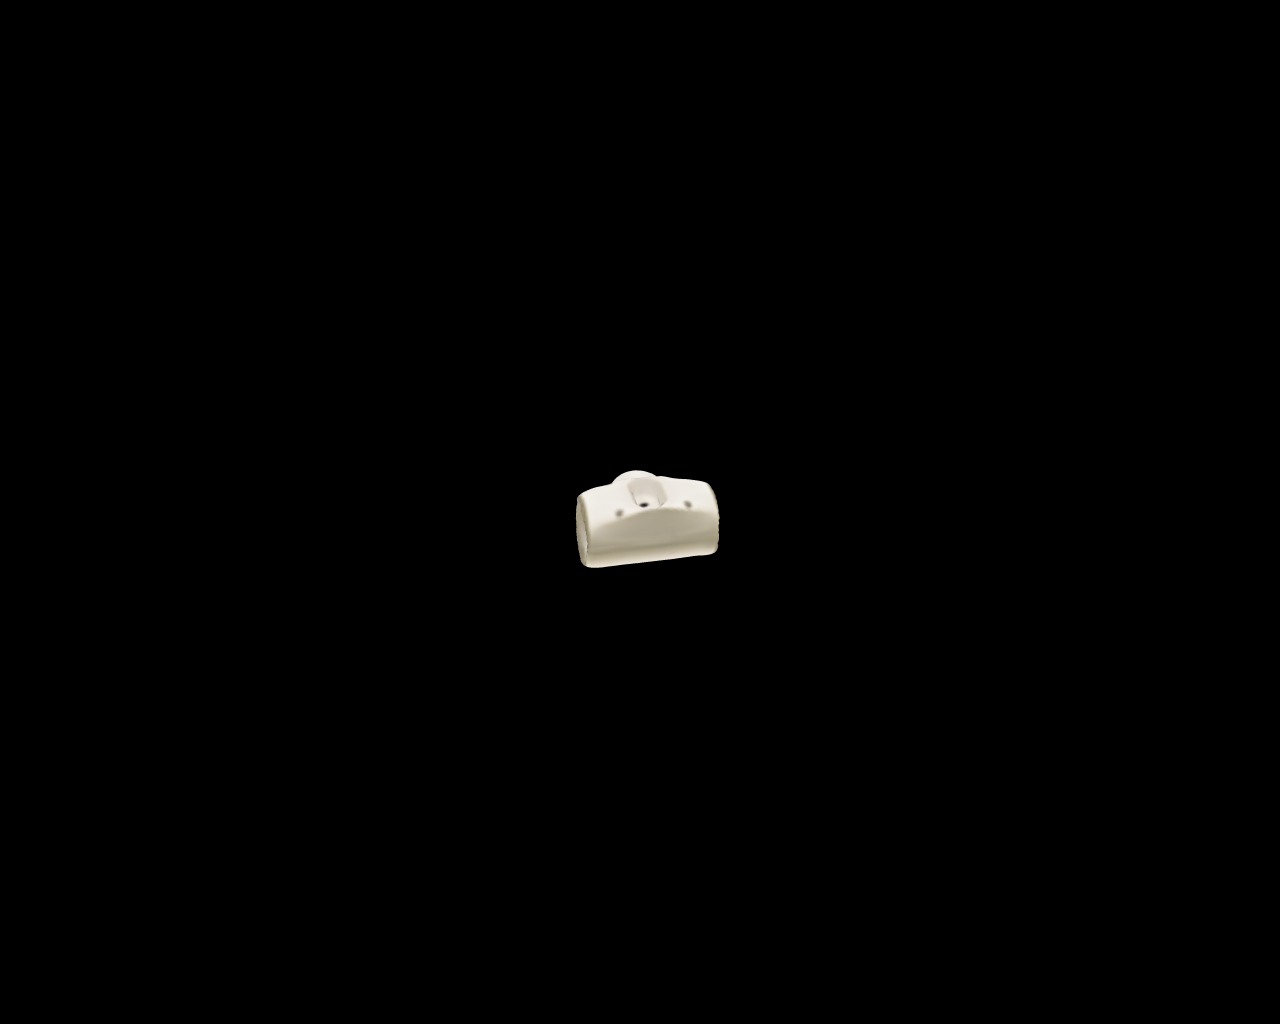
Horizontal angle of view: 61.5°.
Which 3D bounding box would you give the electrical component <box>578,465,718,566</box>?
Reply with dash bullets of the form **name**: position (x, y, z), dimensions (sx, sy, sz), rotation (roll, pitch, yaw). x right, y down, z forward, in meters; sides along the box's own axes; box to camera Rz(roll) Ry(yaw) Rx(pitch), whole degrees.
- **electrical component**: position (0.001, -0.003, 0.650), dimensions (0.077, 0.043, 0.079), rotation (-6, 32, -9)
